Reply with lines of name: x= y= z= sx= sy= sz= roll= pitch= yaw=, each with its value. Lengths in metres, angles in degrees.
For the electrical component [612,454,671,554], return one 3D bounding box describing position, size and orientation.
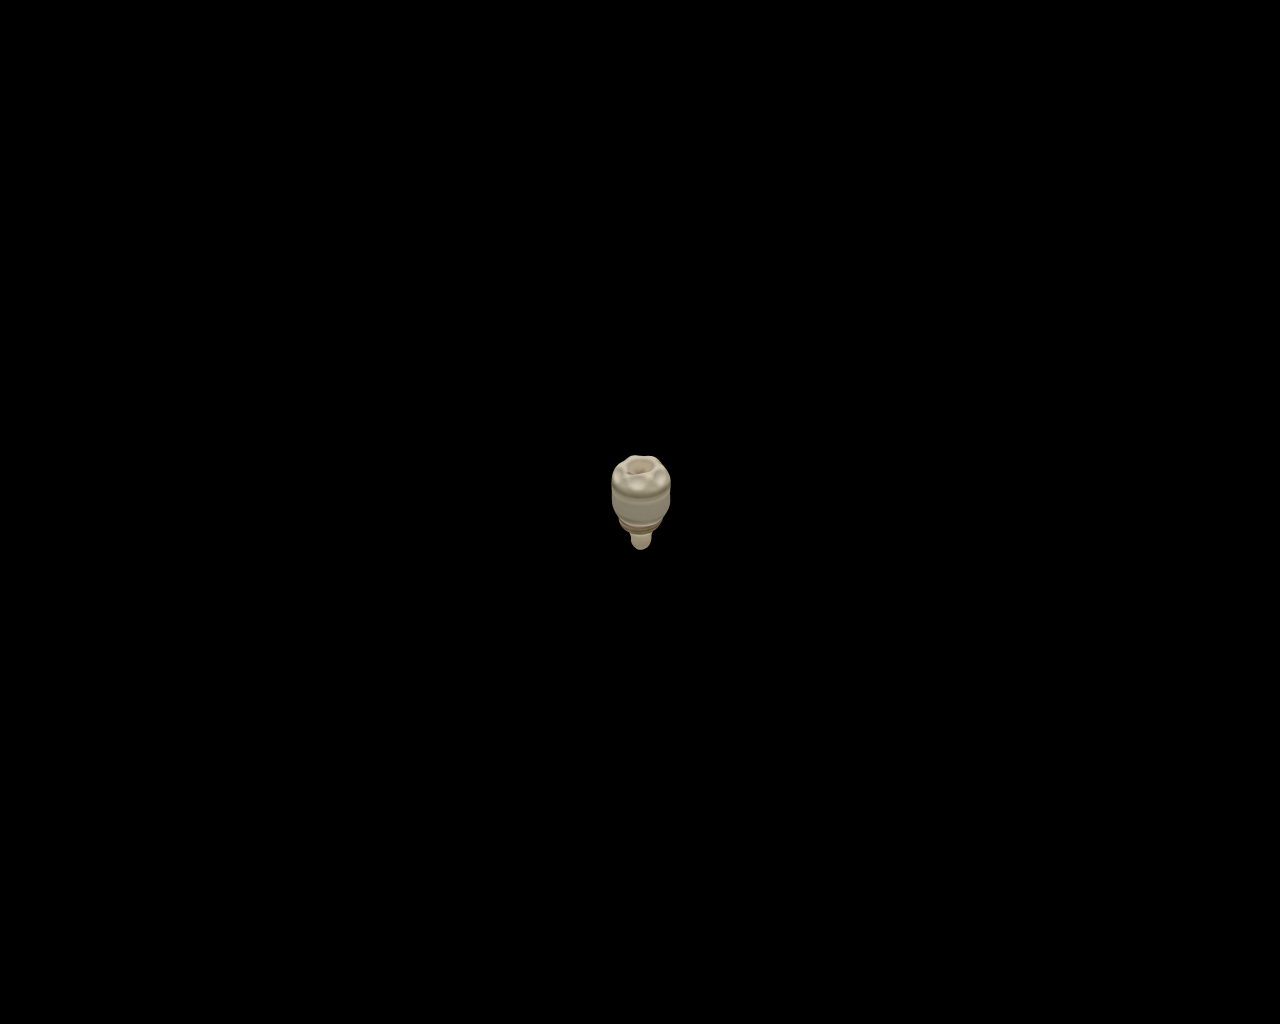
electrical component: x=0.001 y=-0.003 z=0.650 sx=0.035 sy=0.061 sz=0.035 roll=0 pitch=33 yaw=0
